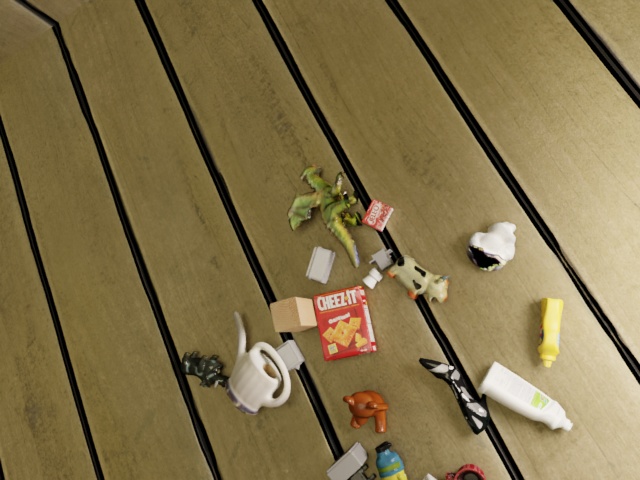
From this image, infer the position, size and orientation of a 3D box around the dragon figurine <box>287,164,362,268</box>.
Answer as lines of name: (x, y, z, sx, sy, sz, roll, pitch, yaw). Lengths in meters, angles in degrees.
dragon figurine: (0.005, -0.088, 1.745, 0.241, 0.120, 0.418, -12, 65, 22)

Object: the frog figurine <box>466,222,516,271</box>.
frog figurine: (0.528, 0.012, 1.576, 0.138, 0.120, 0.162, 16, 49, 28)

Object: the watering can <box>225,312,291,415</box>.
watering can: (-0.235, 0.425, 1.716, 0.353, 0.103, 0.223, 45, 103, 30)
